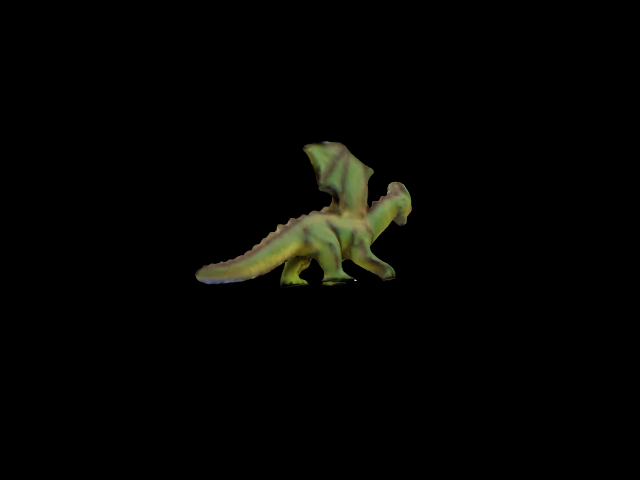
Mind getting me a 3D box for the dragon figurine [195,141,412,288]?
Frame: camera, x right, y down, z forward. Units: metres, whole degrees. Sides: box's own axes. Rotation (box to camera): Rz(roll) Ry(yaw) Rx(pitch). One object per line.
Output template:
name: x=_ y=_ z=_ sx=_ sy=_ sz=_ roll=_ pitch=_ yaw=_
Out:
dragon figurine: x=0.003 y=-0.043 z=0.850 sx=0.410 sy=0.244 sz=0.121 roll=4 pitch=-9 yaw=-32
